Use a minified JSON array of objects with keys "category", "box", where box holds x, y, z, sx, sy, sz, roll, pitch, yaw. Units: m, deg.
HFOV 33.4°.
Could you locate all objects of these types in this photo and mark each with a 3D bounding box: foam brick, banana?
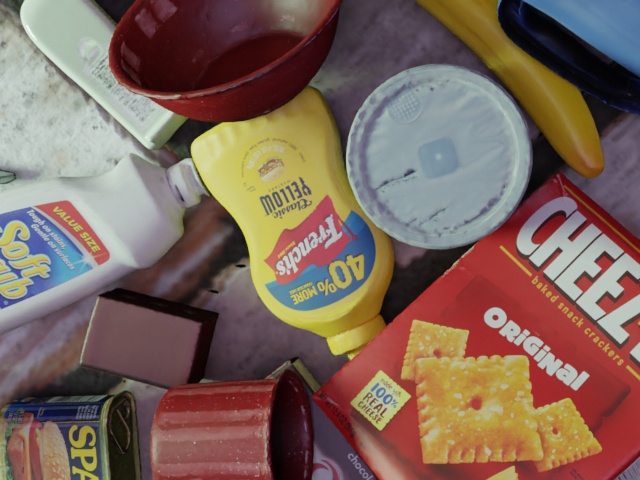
[{"category":"foam brick","box":[-0.117,0.068,0.736,0.078,0.053,0.051,14,96,5]},{"category":"banana","box":[0.114,-0.121,0.687,0.198,0.069,0.037,42,140,-6]}]

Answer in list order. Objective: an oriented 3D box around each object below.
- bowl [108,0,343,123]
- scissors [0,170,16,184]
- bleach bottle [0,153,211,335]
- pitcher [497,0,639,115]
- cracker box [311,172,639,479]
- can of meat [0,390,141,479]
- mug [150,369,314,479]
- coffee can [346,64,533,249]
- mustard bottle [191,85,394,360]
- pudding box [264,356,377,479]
[{"category":"bowl","box":[-0.052,-0.126,0.686,0.162,0.162,0.055,-18,133,9]},{"category":"scissors","box":[-0.324,-0.029,0.776,0.202,0.016,0.096,16,97,7]},{"category":"bleach bottle","box":[-0.198,0.000,0.739,0.251,0.068,0.102,-24,91,6]},{"category":"pitcher","box":[0.232,-0.126,0.617,0.242,0.149,0.145,33,98,-17]},{"category":"cracker box","box":[0.127,0.088,0.648,0.213,0.072,0.164,-43,58,1]},{"category":"can of meat","box":[-0.175,0.159,0.749,0.084,0.057,0.102,-3,93,11]},{"category":"mug","box":[-0.053,0.140,0.683,0.081,0.093,0.117,-5,126,15]},{"category":"coffee can","box":[0.074,-0.050,0.656,0.103,0.140,0.103,1,94,8]},{"category":"mustard bottle","box":[-0.005,0.001,0.713,0.096,0.058,0.191,-25,91,8]},{"category":"pudding box","box":[-0.019,0.151,0.735,0.090,0.039,0.113,-39,88,9]}]
